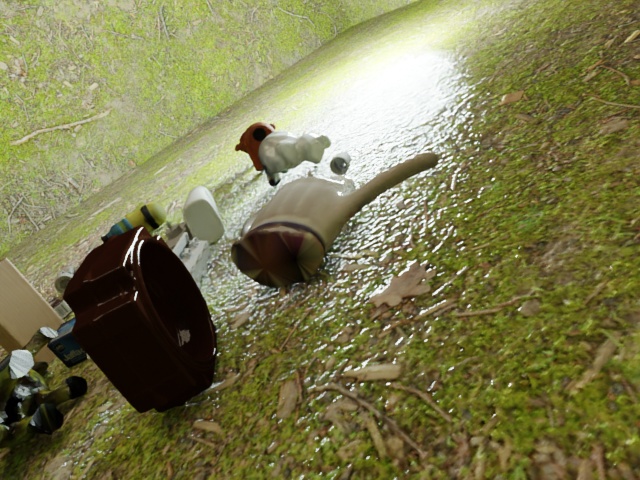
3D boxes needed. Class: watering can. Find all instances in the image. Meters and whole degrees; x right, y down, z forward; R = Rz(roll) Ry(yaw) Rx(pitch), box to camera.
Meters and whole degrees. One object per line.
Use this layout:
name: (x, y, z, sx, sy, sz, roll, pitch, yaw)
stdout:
watering can: (0.002, -0.039, 0.784, 0.345, 0.102, 0.229, -16, 29, 32)

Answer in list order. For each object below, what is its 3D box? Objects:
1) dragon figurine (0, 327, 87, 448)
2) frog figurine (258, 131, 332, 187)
dragon figurine: (-0.492, 0.270, 0.744, 0.242, 0.121, 0.415, -34, 12, 9)
frog figurine: (-0.060, -0.212, 1.190, 0.157, 0.123, 0.139, -31, 0, 32)
